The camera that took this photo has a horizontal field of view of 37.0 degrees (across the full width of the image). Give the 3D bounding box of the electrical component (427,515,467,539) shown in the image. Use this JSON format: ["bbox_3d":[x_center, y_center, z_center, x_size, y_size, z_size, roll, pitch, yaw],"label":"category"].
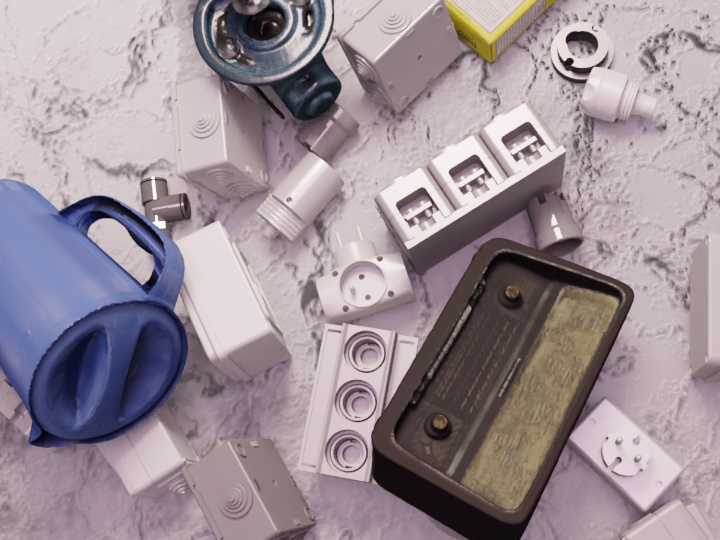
[{"bbox_3d":[0.095,0.164,0.872,0.099,0.064,0.099,-1,63,2],"label":"electrical component"}]

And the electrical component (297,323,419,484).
[{"bbox_3d":[0.001,0.112,0.887,0.079,0.063,0.121,8,77,10],"label":"electrical component"}]

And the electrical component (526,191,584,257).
[{"bbox_3d":[0.165,-0.039,0.916,0.040,0.040,0.046,-17,69,4],"label":"electrical component"}]

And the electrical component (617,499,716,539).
[{"bbox_3d":[0.251,0.227,0.821,0.061,0.061,0.096,-34,73,0],"label":"electrical component"}]

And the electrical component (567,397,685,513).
[{"bbox_3d":[0.208,0.143,0.842,0.047,0.075,0.083,-45,74,-4],"label":"electrical component"}]

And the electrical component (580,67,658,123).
[{"bbox_3d":[0.225,-0.148,0.933,0.062,0.043,0.043,19,79,11],"label":"electrical component"}]

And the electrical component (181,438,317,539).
[{"bbox_3d":[-0.086,0.183,0.864,0.048,0.100,0.099,-35,73,12],"label":"electrical component"}]

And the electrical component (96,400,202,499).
[{"bbox_3d":[-0.179,0.151,0.904,0.061,0.061,0.096,-33,73,-1],"label":"electrical component"}]

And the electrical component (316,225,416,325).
[{"bbox_3d":[0.000,0.000,0.926,0.077,0.044,0.079,-18,73,3],"label":"electrical component"}]

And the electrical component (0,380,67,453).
[{"bbox_3d":[-0.270,0.111,0.930,0.078,0.058,0.057,38,87,15],"label":"electrical component"}]

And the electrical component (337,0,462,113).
[{"bbox_3d":[0.038,-0.198,0.945,0.100,0.099,0.048,-44,61,-5],"label":"electrical component"}]

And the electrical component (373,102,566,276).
[{"bbox_3d":[0.092,-0.070,0.907,0.150,0.089,0.061,-32,73,-1],"label":"electrical component"}]

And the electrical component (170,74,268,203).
[{"bbox_3d":[-0.122,-0.116,0.947,0.048,0.100,0.099,-12,74,18],"label":"electrical component"}]

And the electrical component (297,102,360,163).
[{"bbox_3d":[-0.030,-0.125,0.966,0.040,0.040,0.046,39,90,15],"label":"electrical component"}]

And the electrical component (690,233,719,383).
[{"bbox_3d":[0.299,0.030,0.857,0.057,0.078,0.113,3,76,6],"label":"electrical component"}]

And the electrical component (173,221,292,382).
[{"bbox_3d":[-0.109,0.029,0.902,0.056,0.108,0.108,-27,73,-2],"label":"electrical component"}]

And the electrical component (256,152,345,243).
[{"bbox_3d":[-0.056,-0.060,0.950,0.043,0.043,0.081,39,84,15],"label":"electrical component"}]
